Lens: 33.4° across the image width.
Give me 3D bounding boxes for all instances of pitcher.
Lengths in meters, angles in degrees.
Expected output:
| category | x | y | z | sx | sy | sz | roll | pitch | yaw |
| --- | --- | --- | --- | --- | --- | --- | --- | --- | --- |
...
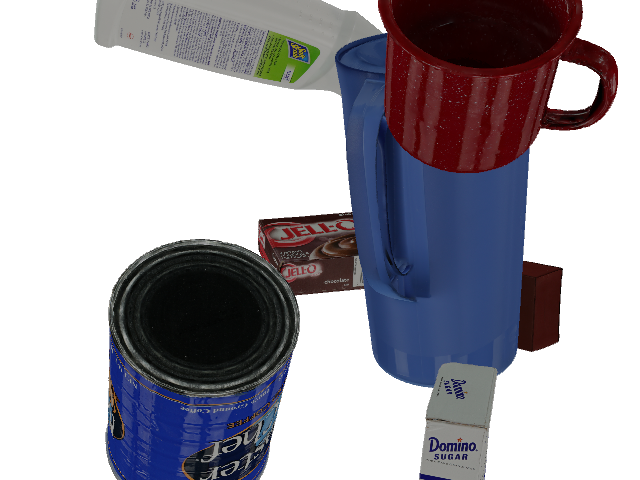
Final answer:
| category | x | y | z | sx | sy | sz | roll | pitch | yaw |
| --- | --- | --- | --- | --- | --- | --- | --- | --- | --- |
| pitcher | 0.078 | -0.019 | 0.745 | 0.149 | 0.243 | 0.145 | -10 | 23 | -12 |

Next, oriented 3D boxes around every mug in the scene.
| category | x | y | z | sx | sy | sz | roll | pitch | yaw |
| --- | --- | --- | --- | --- | --- | --- | --- | --- | --- |
| mug | 0.084 | -0.084 | 0.515 | 0.117 | 0.093 | 0.081 | 15 | -32 | 11 |

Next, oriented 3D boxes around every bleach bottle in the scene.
| category | x | y | z | sx | sy | sz | roll | pitch | yaw |
| --- | --- | --- | --- | --- | --- | --- | --- | --- | --- |
| bleach bottle | -0.049 | -0.163 | 0.850 | 0.250 | 0.068 | 0.103 | 18 | -29 | -6 |

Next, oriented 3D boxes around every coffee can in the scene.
| category | x | y | z | sx | sy | sz | roll | pitch | yaw |
| --- | --- | --- | --- | --- | --- | --- | --- | --- | --- |
| coffee can | -0.072 | 0.082 | 0.618 | 0.102 | 0.103 | 0.140 | 0 | -39 | -12 |

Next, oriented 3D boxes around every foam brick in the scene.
| category | x | y | z | sx | sy | sz | roll | pitch | yaw |
| --- | --- | --- | --- | --- | --- | --- | --- | --- | --- |
| foam brick | 0.202 | 0.064 | 1.052 | 0.053 | 0.078 | 0.051 | 11 | 18 | 41 |

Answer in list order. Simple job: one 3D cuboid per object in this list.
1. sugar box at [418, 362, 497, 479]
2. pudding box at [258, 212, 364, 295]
| category | x | y | z | sx | sy | sz | roll | pitch | yaw |
| --- | --- | --- | --- | --- | --- | --- | --- | --- | --- |
| sugar box | 0.086 | 0.180 | 0.722 | 0.048 | 0.176 | 0.093 | 6 | 18 | 11 |
| pudding box | 0.008 | 0.009 | 0.939 | 0.113 | 0.039 | 0.090 | -3 | 26 | -15 |
